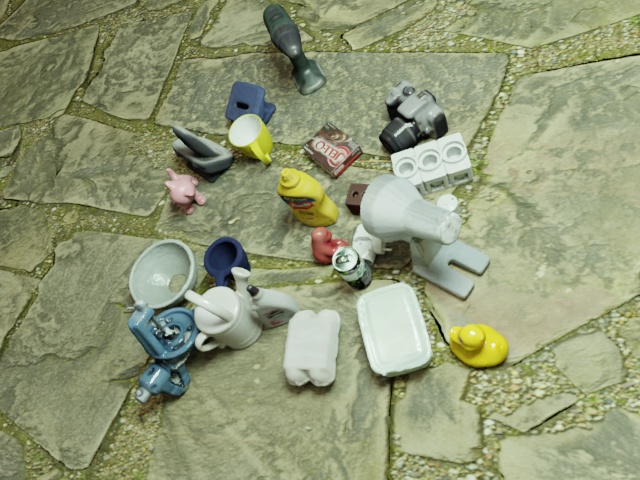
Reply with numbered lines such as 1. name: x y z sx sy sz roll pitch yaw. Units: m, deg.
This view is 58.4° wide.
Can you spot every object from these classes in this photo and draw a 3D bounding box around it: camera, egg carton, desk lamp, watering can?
1. camera: 0.182 -0.261 1.238 0.137 0.101 0.142 -42 58 -2
2. egg carton: -0.014 0.207 1.103 0.107 0.070 0.150 -4 64 20
3. desk lamp: 0.192 -0.013 1.045 0.202 0.214 0.118 29 78 30
4. watering can: -0.195 0.136 1.137 0.100 0.194 0.173 3 66 23

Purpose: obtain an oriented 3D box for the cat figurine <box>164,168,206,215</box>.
1. cat figurine: -0.330 -0.123 1.363 0.067 0.118 0.127 -36 58 2

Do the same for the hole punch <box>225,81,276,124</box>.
1. hole punch: -0.178 -0.327 1.419 0.108 0.091 0.101 20 74 29

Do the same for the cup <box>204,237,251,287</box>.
1. cup: -0.190 0.064 1.229 0.091 0.095 0.118 -6 63 19

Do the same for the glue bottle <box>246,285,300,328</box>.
1. glue bottle: -0.102 0.123 1.119 0.078 0.173 0.037 -28 58 7

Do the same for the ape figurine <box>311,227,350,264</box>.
1. ape figurine: 0.011 0.004 1.180 0.076 0.092 0.077 -37 58 1

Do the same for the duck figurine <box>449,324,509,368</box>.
1. duck figurine: 0.273 0.176 0.995 0.104 0.086 0.077 11 70 26

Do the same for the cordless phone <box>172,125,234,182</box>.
1. cordless phone: -0.305 -0.234 1.368 0.147 0.185 0.094 28 78 30

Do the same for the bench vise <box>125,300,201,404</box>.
1. bench vise: -0.310 0.214 1.129 0.121 0.220 0.207 -3 64 21

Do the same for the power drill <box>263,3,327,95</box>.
1. power drill: -0.060 -0.450 1.363 0.075 0.209 0.229 -30 58 6

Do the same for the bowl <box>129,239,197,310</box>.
1. bowl: -0.339 0.086 1.289 0.167 0.075 0.167 -9 62 18
